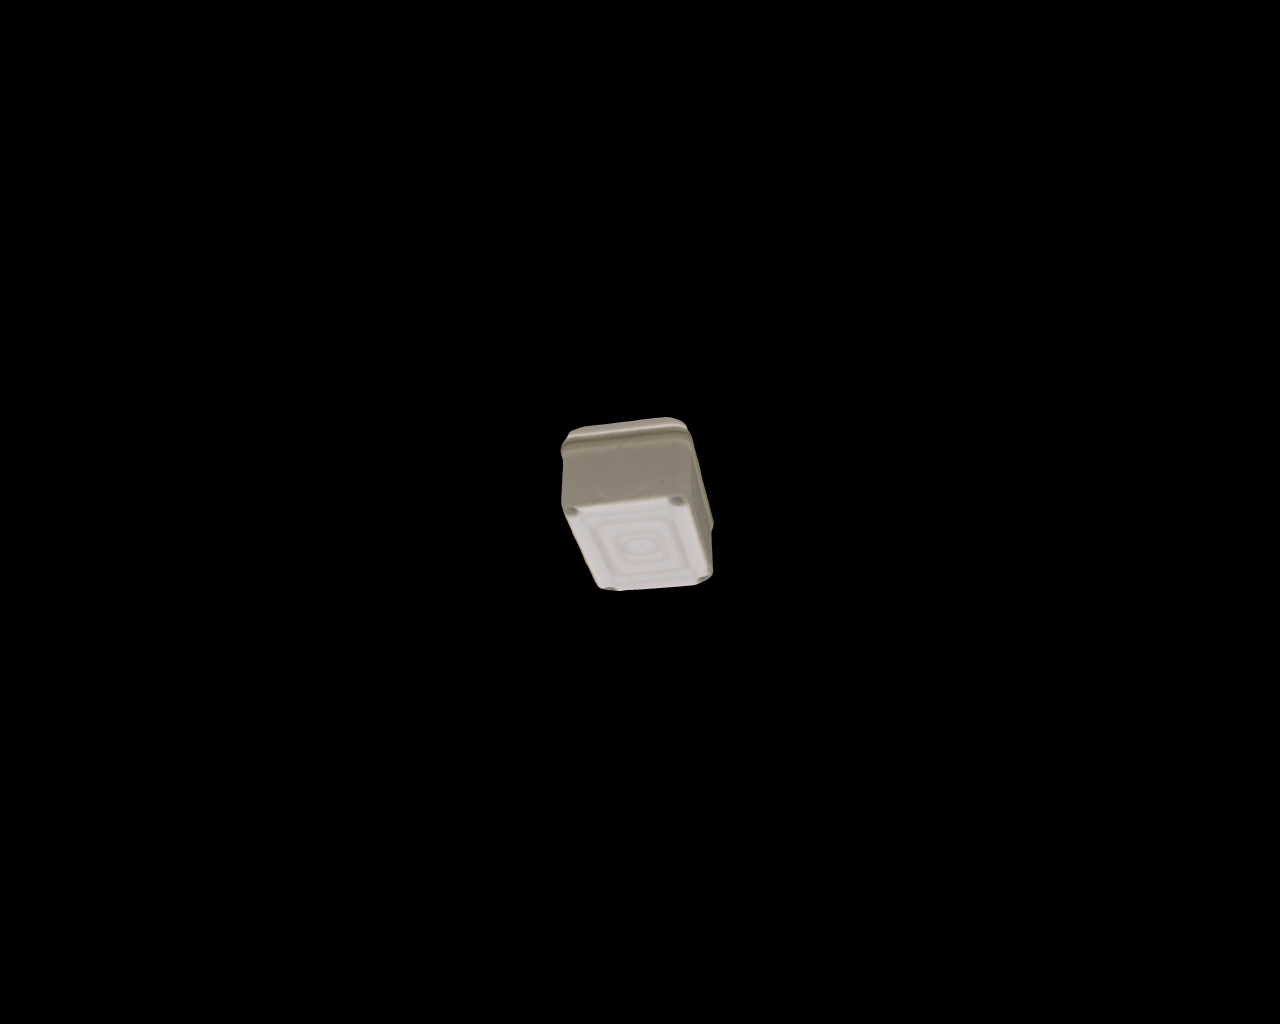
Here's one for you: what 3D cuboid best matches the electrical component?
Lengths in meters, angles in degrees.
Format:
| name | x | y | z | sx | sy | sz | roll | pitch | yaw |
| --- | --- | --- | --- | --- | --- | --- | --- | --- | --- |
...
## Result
| name | x | y | z | sx | sy | sz | roll | pitch | yaw |
| --- | --- | --- | --- | --- | --- | --- | --- | --- | --- |
| electrical component | 0.001 | -0.003 | 0.650 | 0.078 | 0.057 | 0.113 | -6 | -32 | 9 |
